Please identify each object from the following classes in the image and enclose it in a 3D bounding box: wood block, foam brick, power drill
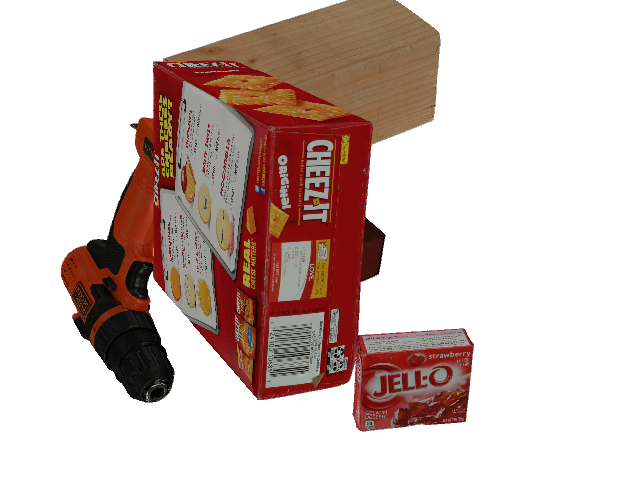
[{"bbox_3d":[-0.013,-0.122,0.871,0.205,0.091,0.090,-23,46,-24],"label":"wood block"},{"bbox_3d":[0.017,0.001,1.031,0.052,0.051,0.078,-21,45,-30],"label":"foam brick"},{"bbox_3d":[-0.137,0.011,0.852,0.057,0.188,0.185,13,24,-42],"label":"power drill"}]

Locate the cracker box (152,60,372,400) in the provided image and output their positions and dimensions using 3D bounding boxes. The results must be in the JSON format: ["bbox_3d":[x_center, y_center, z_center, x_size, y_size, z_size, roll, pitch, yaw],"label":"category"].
[{"bbox_3d":[-0.046,-0.019,0.688,0.072,0.164,0.214,-5,20,-24],"label":"cracker box"}]

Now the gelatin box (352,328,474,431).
[{"bbox_3d":[0.071,0.108,0.830,0.089,0.073,0.030,-3,28,-8],"label":"gelatin box"}]
